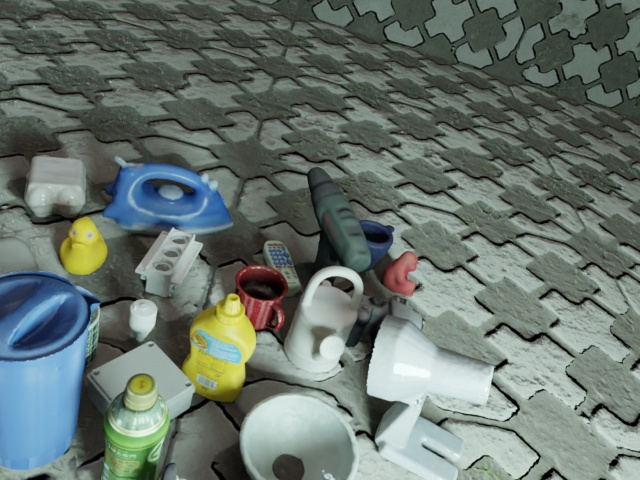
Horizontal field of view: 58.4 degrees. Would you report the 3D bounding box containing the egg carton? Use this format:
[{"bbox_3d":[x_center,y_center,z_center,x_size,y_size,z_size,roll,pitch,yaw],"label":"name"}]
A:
[{"bbox_3d":[-0.510,-0.107,1.108,0.107,0.069,0.150,1,40,-24],"label":"egg carton"}]

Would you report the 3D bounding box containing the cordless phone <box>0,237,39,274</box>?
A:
[{"bbox_3d":[-0.498,0.021,0.847,0.094,0.185,0.148,36,39,22],"label":"cordless phone"}]

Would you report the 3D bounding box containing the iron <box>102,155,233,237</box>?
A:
[{"bbox_3d":[-0.288,-0.092,1.131,0.259,0.141,0.118,5,38,-20],"label":"iron"}]

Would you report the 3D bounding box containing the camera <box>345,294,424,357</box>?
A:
[{"bbox_3d":[0.114,0.168,1.015,0.143,0.101,0.137,16,36,-5],"label":"camera"}]

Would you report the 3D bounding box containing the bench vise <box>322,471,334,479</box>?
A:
[{"bbox_3d":[-0.046,0.342,0.610,0.208,0.220,0.121,-15,48,-38],"label":"bench vise"}]

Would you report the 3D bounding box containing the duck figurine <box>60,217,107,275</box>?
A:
[{"bbox_3d":[-0.412,-0.002,1.003,0.078,0.086,0.104,10,37,-13],"label":"duck figurine"}]

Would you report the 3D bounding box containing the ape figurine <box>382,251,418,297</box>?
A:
[{"bbox_3d":[0.174,0.063,1.187,0.076,0.092,0.078,19,36,0],"label":"ape figurine"}]

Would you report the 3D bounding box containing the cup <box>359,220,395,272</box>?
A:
[{"bbox_3d":[0.107,0.015,1.216,0.118,0.095,0.091,-21,52,-42],"label":"cup"}]

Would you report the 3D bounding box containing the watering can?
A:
[{"bbox_3d":[0.014,0.126,0.942,0.101,0.194,0.172,-3,42,-28],"label":"watering can"}]

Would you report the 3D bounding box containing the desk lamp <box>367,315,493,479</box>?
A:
[{"bbox_3d":[0.152,0.232,0.852,0.203,0.213,0.118,26,36,8],"label":"desk lamp"}]

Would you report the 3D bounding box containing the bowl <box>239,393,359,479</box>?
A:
[{"bbox_3d":[-0.034,0.300,0.794,0.167,0.075,0.167,13,36,-9],"label":"bowl"}]

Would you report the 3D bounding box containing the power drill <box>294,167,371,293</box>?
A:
[{"bbox_3d":[0.010,0.004,1.088,0.076,0.208,0.229,-6,43,-31],"label":"power drill"}]

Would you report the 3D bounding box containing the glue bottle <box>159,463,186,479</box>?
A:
[{"bbox_3d":[-0.175,0.300,0.643,0.078,0.173,0.037,-14,47,-37],"label":"glue bottle"}]
